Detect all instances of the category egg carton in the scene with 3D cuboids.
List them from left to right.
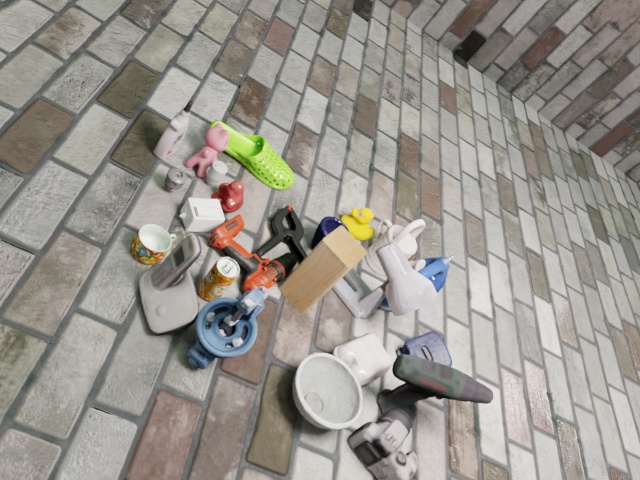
[{"bbox_3d":[0.099,0.281,1.338,0.151,0.069,0.107,-15,66,-45],"label":"egg carton"}]

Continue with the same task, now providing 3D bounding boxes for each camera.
[{"bbox_3d":[0.158,0.433,1.229,0.143,0.100,0.137,50,40,8],"label":"camera"}]

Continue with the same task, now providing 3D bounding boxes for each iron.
[{"bbox_3d":[0.271,0.111,1.571,0.259,0.141,0.118,-23,71,-48],"label":"iron"}]

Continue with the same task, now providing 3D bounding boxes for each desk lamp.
[{"bbox_3d":[0.159,0.113,1.423,0.203,0.213,0.118,50,40,8],"label":"desk lamp"}]

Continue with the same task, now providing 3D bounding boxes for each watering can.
[{"bbox_3d":[0.224,0.014,1.578,0.173,0.193,0.101,45,40,2],"label":"watering can"}]

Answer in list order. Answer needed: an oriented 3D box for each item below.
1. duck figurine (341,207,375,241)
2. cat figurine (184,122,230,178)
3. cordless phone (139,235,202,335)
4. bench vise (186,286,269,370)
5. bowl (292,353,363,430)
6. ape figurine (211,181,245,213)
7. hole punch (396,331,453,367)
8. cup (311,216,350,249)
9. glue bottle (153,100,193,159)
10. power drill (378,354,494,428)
[{"bbox_3d":[0.120,-0.053,1.635,0.105,0.086,0.077,34,41,-11],"label":"duck figurine"},{"bbox_3d":[-0.274,-0.238,1.450,0.067,0.117,0.128,35,40,-9],"label":"cat figurine"},{"bbox_3d":[-0.274,0.087,1.113,0.094,0.184,0.147,-2,57,-40],"label":"cordless phone"},{"bbox_3d":[-0.164,0.137,1.132,0.122,0.219,0.207,32,41,-13],"label":"bench vise"},{"bbox_3d":[0.004,0.330,1.213,0.168,0.074,0.167,22,44,-23],"label":"bowl"},{"bbox_3d":[-0.216,-0.113,1.408,0.076,0.092,0.078,22,44,-23],"label":"ape figurine"},{"bbox_3d":[0.264,0.296,1.443,0.101,0.091,0.108,-4,58,-41],"label":"hole punch"},{"bbox_3d":[0.014,0.005,1.490,0.092,0.094,0.118,43,40,0],"label":"cup"},{"bbox_3d":[-0.344,-0.271,1.379,0.037,0.173,0.078,38,40,-6],"label":"glue bottle"},{"bbox_3d":[0.240,0.344,1.290,0.230,0.208,0.075,29,42,-16],"label":"power drill"}]
